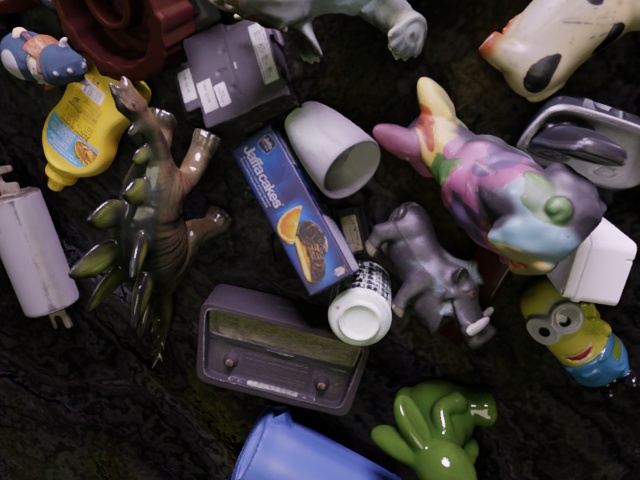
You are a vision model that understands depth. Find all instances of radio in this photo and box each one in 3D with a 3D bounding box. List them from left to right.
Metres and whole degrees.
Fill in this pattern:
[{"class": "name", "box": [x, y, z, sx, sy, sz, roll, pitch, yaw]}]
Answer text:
[{"class": "radio", "box": [-0.053, 0.152, 0.745, 0.230, 0.073, 0.131, 14, 111, 4]}]

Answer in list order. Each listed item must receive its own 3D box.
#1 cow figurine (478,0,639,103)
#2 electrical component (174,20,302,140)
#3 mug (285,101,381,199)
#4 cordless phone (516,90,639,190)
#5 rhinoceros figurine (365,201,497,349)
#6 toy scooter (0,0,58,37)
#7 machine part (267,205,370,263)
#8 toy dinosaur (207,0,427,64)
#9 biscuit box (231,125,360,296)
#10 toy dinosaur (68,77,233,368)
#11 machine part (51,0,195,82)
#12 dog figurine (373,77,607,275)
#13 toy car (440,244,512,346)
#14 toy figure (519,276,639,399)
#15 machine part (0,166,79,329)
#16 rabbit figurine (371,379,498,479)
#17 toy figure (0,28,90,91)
[{"class": "cow figurine", "box": [0.275, -0.225, 0.548, 0.127, 0.085, 0.195, 45, 108, -3]}, {"class": "electrical component", "box": [-0.099, -0.183, 0.614, 0.134, 0.058, 0.115, -17, 80, 14]}, {"class": "mug", "box": [0.012, -0.107, 0.631, 0.081, 0.109, 0.107, -40, 62, 3]}, {"class": "cordless phone", "box": [0.292, -0.092, 0.542, 0.147, 0.184, 0.088, 20, 108, 1]}, {"class": "rhinoceros figurine", "box": [0.137, 0.045, 0.648, 0.112, 0.073, 0.190, -35, 78, 21]}, {"class": "toy scooter", "box": [-0.370, -0.314, 0.617, 0.184, 0.075, 0.135, -13, 109, 10]}, {"class": "machine part", "box": [-0.001, -0.002, 0.700, 0.139, 0.039, 0.084, -14, 116, 11]}, {"class": "toy dinosaur", "box": [0.081, -0.306, 0.518, 0.405, 0.192, 0.131, -43, 136, -5]}, {"class": "biscuit box", "box": [-0.028, -0.036, 0.646, 0.063, 0.059, 0.202, -30, 85, 12]}, {"class": "toy dinosaur", "box": [-0.200, 0.011, 0.650, 0.105, 0.198, 0.470, 22, 146, 11]}, {"class": "machine part", "box": [-0.211, -0.253, 0.560, 0.180, 0.056, 0.179, 21, 135, 23]}, {"class": "dog figurine", "box": [0.161, -0.073, 0.558, 0.219, 0.191, 0.108, 42, 97, 1]}, {"class": "toy car", "box": [0.207, 0.042, 0.672, 0.089, 0.053, 0.202, 31, 115, 18]}, {"class": "toy figure", "box": [0.322, 0.122, 0.676, 0.180, 0.089, 0.082, 41, 99, -17]}, {"class": "machine part", "box": [-0.401, 0.017, 0.746, 0.079, 0.079, 0.243, -8, 110, 11]}, {"class": "rabbit figurine", "box": [0.157, 0.257, 0.702, 0.159, 0.170, 0.121, 27, 112, -3]}, {"class": "toy figure", "box": [-0.323, -0.207, 0.626, 0.155, 0.064, 0.058, 26, 82, 37]}]
